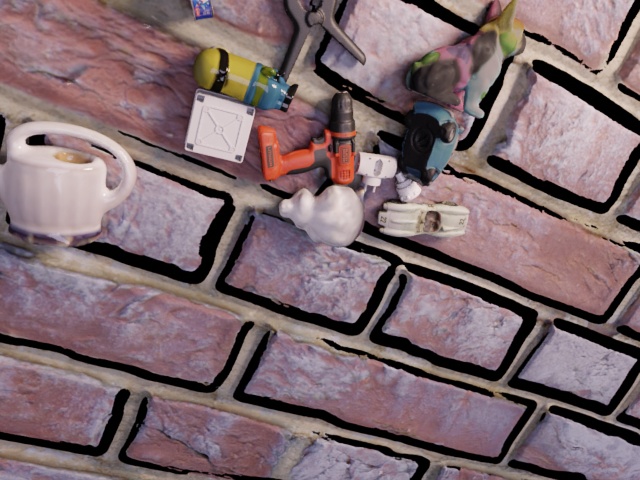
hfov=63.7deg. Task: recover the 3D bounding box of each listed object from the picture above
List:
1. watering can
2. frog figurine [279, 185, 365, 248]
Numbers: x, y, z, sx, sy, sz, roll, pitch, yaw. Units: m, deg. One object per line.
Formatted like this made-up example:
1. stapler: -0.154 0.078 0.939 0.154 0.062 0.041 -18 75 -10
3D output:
1. watering can: -0.503 -0.101 0.893 0.347 0.221 0.106 6 22 -15
2. frog figurine: 0.003 -0.051 1.012 0.159 0.125 0.134 5 -35 -22
